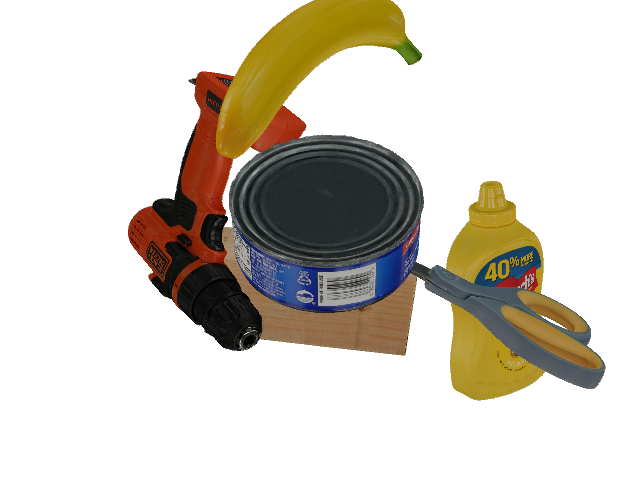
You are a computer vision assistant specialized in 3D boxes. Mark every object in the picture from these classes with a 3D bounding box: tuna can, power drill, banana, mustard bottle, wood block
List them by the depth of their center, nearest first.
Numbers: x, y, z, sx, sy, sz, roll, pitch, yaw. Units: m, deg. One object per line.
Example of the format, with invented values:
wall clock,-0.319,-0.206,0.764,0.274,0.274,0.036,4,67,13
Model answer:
tuna can,0.003,-0.008,0.479,0.086,0.034,0.086,-1,44,0
banana,-0.002,-0.121,0.704,0.197,0.069,0.037,-32,11,-36
power drill,-0.080,-0.027,0.861,0.057,0.188,0.185,5,27,-44
mustard bottle,0.156,0.040,0.950,0.096,0.191,0.058,-17,22,-27
wood block,-0.010,0.051,1.103,0.206,0.091,0.090,7,19,1

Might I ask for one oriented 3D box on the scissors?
scissors,0.089,0.026,0.663,0.202,0.016,0.096,33,23,18
